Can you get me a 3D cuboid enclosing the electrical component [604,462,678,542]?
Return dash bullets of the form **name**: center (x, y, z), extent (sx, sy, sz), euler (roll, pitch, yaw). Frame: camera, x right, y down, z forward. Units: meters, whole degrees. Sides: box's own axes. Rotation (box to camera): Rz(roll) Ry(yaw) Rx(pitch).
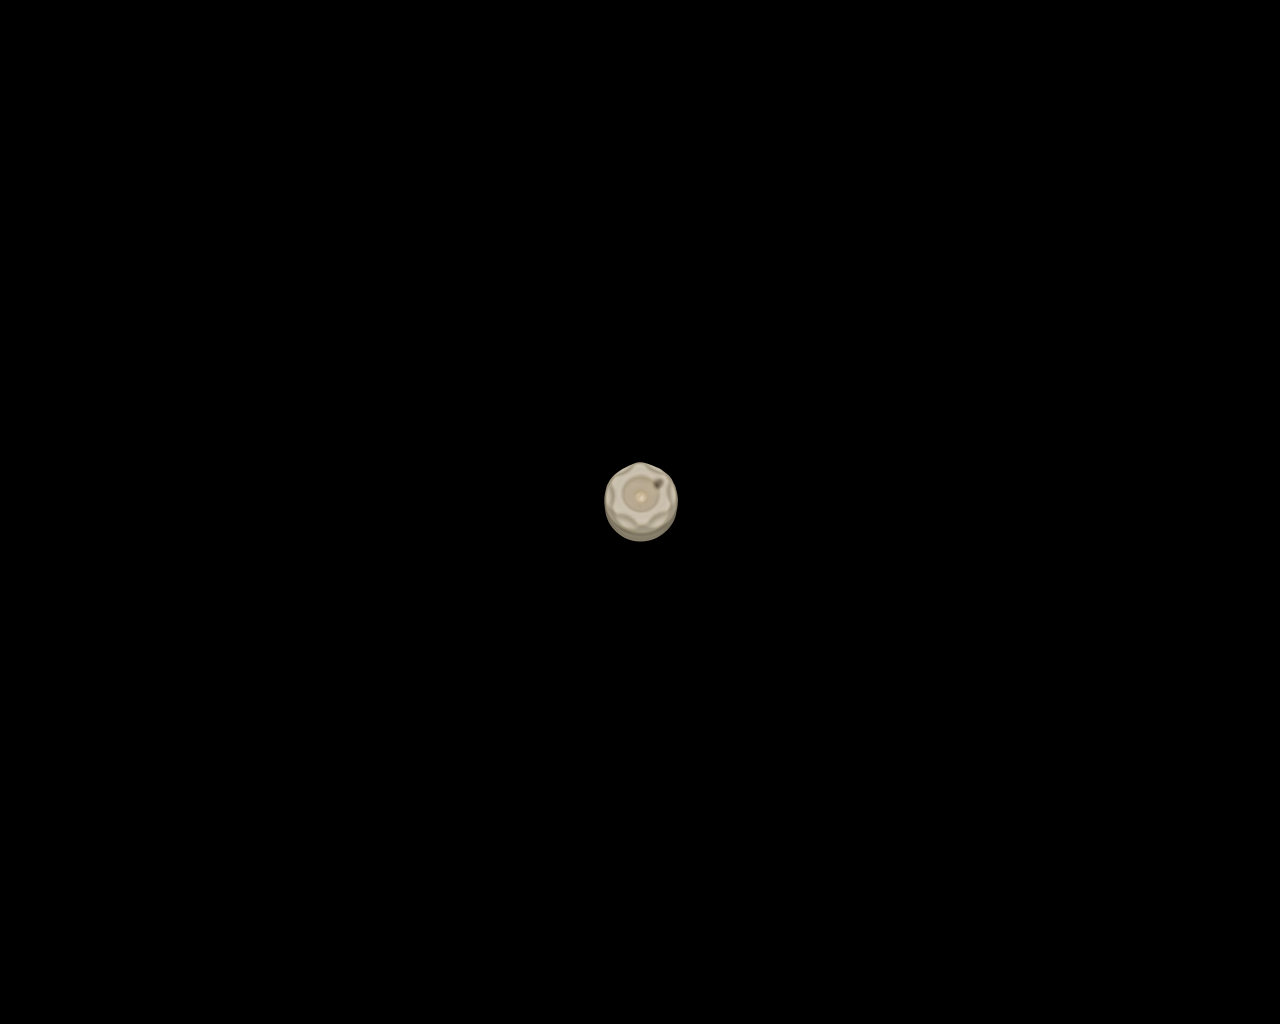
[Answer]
- **electrical component**: center (0.001, -0.003, 0.650), extent (0.043, 0.043, 0.062), euler (0, -16, 0)
